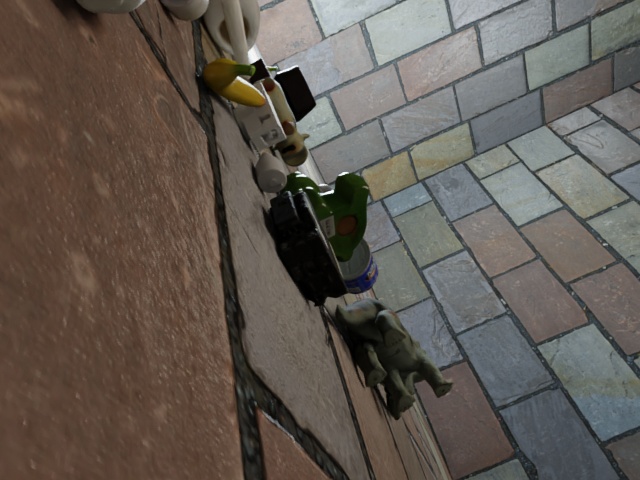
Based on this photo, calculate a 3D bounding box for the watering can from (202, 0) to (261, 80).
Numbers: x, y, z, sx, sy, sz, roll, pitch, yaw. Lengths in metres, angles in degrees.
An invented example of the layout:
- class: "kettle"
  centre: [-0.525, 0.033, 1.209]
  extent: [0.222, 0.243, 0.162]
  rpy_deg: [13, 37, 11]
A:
- class: "watering can"
  centre: [-0.169, -0.453, 0.901]
  extent: [0.339, 0.104, 0.229]
  rpy_deg: [83, -10, -49]

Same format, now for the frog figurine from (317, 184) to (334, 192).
- class: "frog figurine"
  centre: [0.004, -0.059, 1.163]
  extent: [0.159, 0.124, 0.136]
  rpy_deg: [-1, -52, 55]
